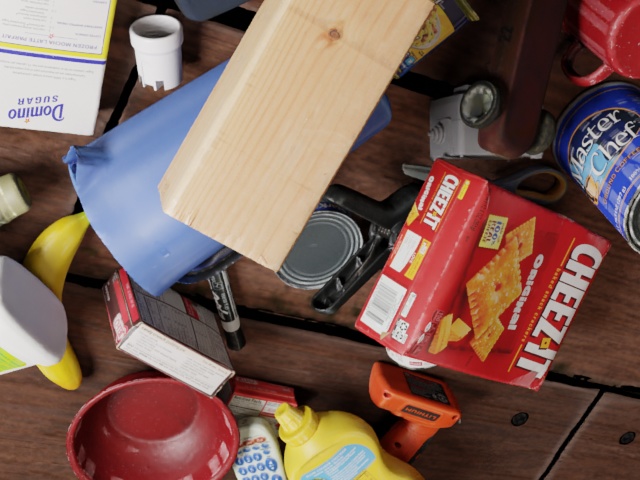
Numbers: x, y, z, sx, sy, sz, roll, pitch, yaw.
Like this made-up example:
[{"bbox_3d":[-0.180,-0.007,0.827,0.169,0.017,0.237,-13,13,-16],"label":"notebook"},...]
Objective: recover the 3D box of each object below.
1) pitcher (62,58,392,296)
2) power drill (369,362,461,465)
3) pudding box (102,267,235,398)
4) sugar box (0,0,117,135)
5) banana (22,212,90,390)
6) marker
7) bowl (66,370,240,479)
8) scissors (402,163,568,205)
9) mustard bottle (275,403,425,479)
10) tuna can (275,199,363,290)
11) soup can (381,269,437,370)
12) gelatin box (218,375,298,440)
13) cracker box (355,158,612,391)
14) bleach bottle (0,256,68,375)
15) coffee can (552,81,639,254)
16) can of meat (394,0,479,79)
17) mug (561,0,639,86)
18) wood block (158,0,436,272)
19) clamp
[{"bbox_3d":[-0.065,-0.068,0.846,0.243,0.149,0.145,-33,93,2],"label":"pitcher"},{"bbox_3d":[0.047,0.218,1.127,0.184,0.057,0.188,18,118,-25],"label":"power drill"},{"bbox_3d":[-0.135,0.080,0.943,0.113,0.090,0.039,33,108,-34],"label":"pudding box"},{"bbox_3d":[-0.198,-0.165,0.777,0.093,0.048,0.176,5,126,-22],"label":"sugar box"},{"bbox_3d":[-0.229,0.055,0.926,0.069,0.037,0.198,5,122,-20],"label":"banana"},{"bbox_3d":[-0.088,0.057,0.988,0.020,0.020,0.121,-17,128,-7],"label":"marker"},{"bbox_3d":[-0.158,0.178,1.018,0.162,0.055,0.162,-4,123,-7],"label":"bowl"},{"bbox_3d":[0.145,-0.032,0.982,0.201,0.016,0.096,-5,126,-31],"label":"scissors"},{"bbox_3d":[0.021,0.224,1.057,0.096,0.058,0.191,-36,118,13],"label":"mustard bottle"},{"bbox_3d":[-0.006,0.001,0.967,0.086,0.034,0.086,-9,126,-13],"label":"tuna can"},{"bbox_3d":[0.095,0.067,1.027,0.068,0.068,0.102,-13,128,-10],"label":"soup can"},{"bbox_3d":[-0.074,0.181,1.074,0.073,0.030,0.089,16,118,-26],"label":"gelatin box"},{"bbox_3d":[0.153,0.038,0.956,0.213,0.072,0.164,19,99,-44],"label":"cracker box"},{"bbox_3d":[-0.342,0.093,0.878,0.251,0.068,0.102,-19,139,14],"label":"bleach bottle"},{"bbox_3d":[0.284,-0.065,0.953,0.102,0.140,0.103,-9,127,-13],"label":"coffee can"},{"bbox_3d":[0.062,-0.188,0.843,0.084,0.057,0.102,-39,127,12],"label":"can of meat"},{"bbox_3d":[0.251,-0.179,0.898,0.093,0.081,0.117,32,109,-34],"label":"mug"},{"bbox_3d":[-0.020,-0.095,0.730,0.090,0.090,0.206,29,97,-16],"label":"wood block"},{"bbox_3d":[0.058,-0.014,0.943,0.171,0.039,0.120,-28,136,-34],"label":"clamp"}]
